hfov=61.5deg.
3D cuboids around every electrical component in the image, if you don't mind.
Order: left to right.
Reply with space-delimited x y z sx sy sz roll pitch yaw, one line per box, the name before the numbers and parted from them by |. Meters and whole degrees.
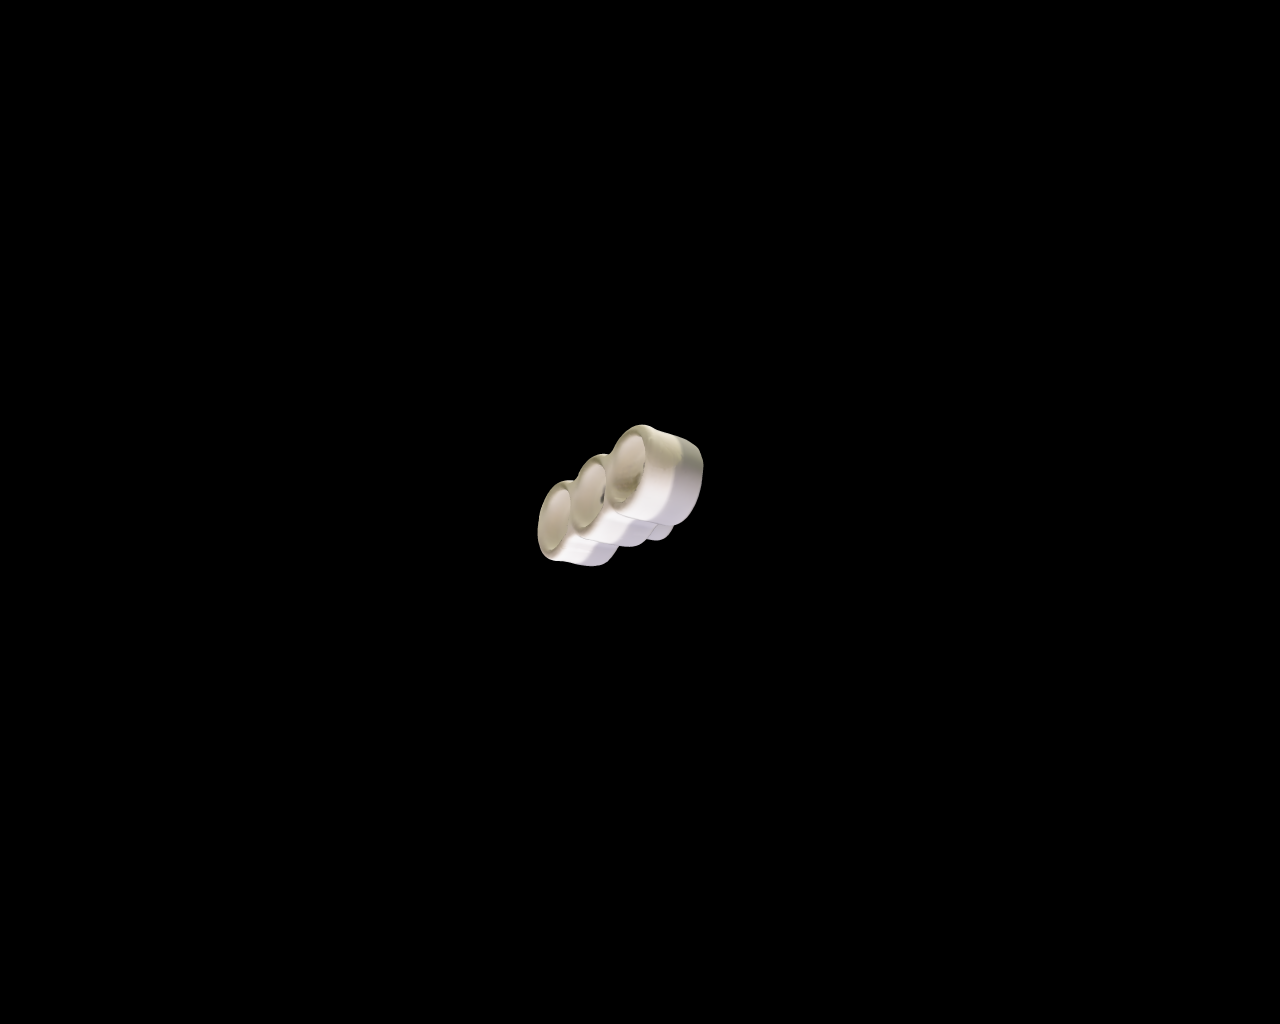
electrical component | 0.001 -0.003 0.650 0.074 0.052 0.138 13 -26 -29
